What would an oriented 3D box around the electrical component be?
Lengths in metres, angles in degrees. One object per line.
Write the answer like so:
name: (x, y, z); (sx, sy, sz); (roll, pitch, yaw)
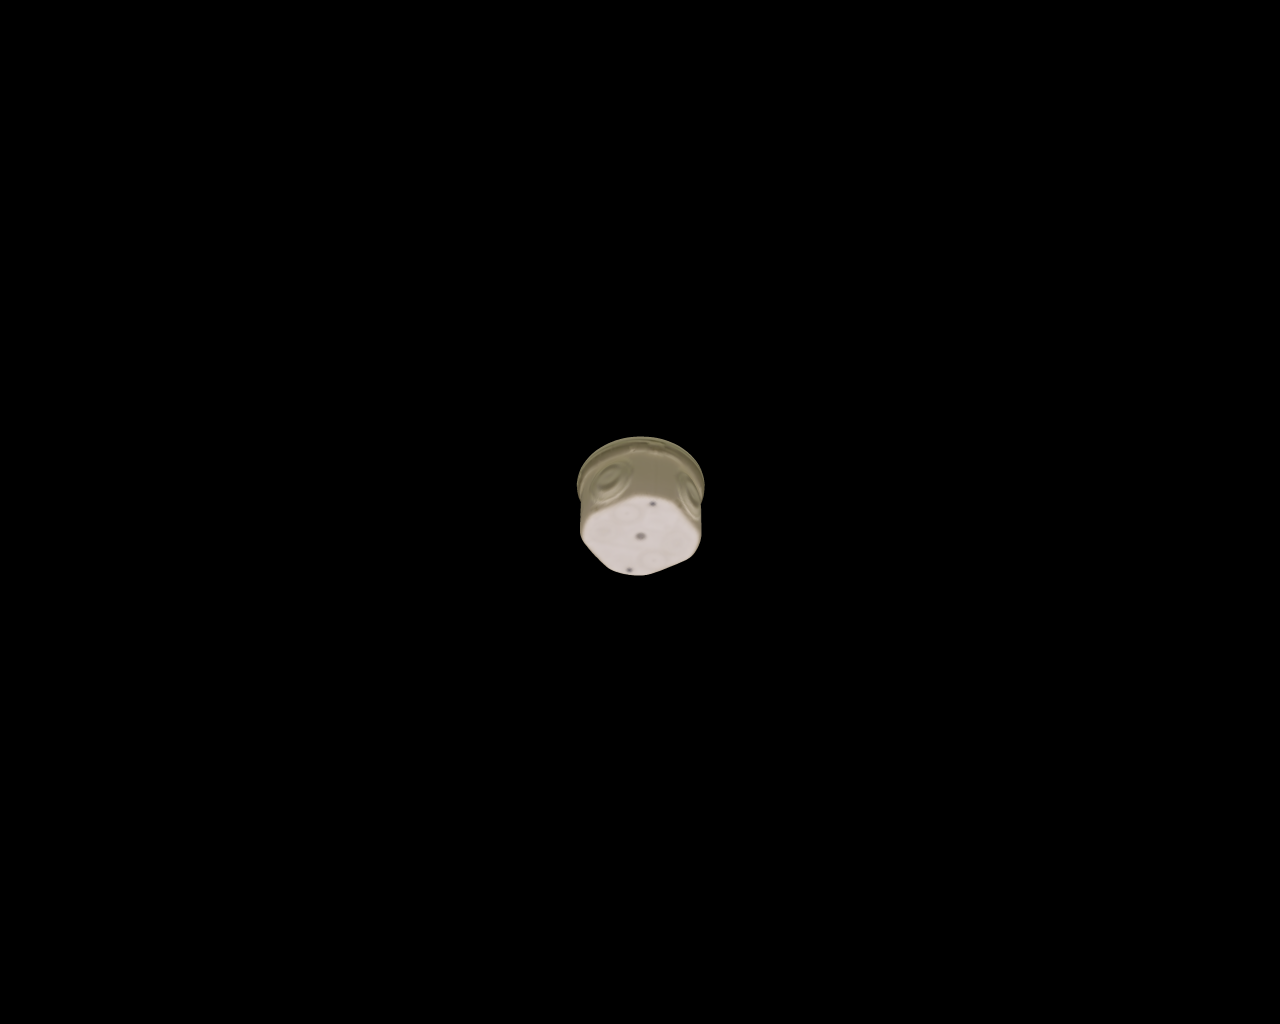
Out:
electrical component: (0.001, -0.003, 0.650); (0.080, 0.080, 0.051); (0, 45, 0)
